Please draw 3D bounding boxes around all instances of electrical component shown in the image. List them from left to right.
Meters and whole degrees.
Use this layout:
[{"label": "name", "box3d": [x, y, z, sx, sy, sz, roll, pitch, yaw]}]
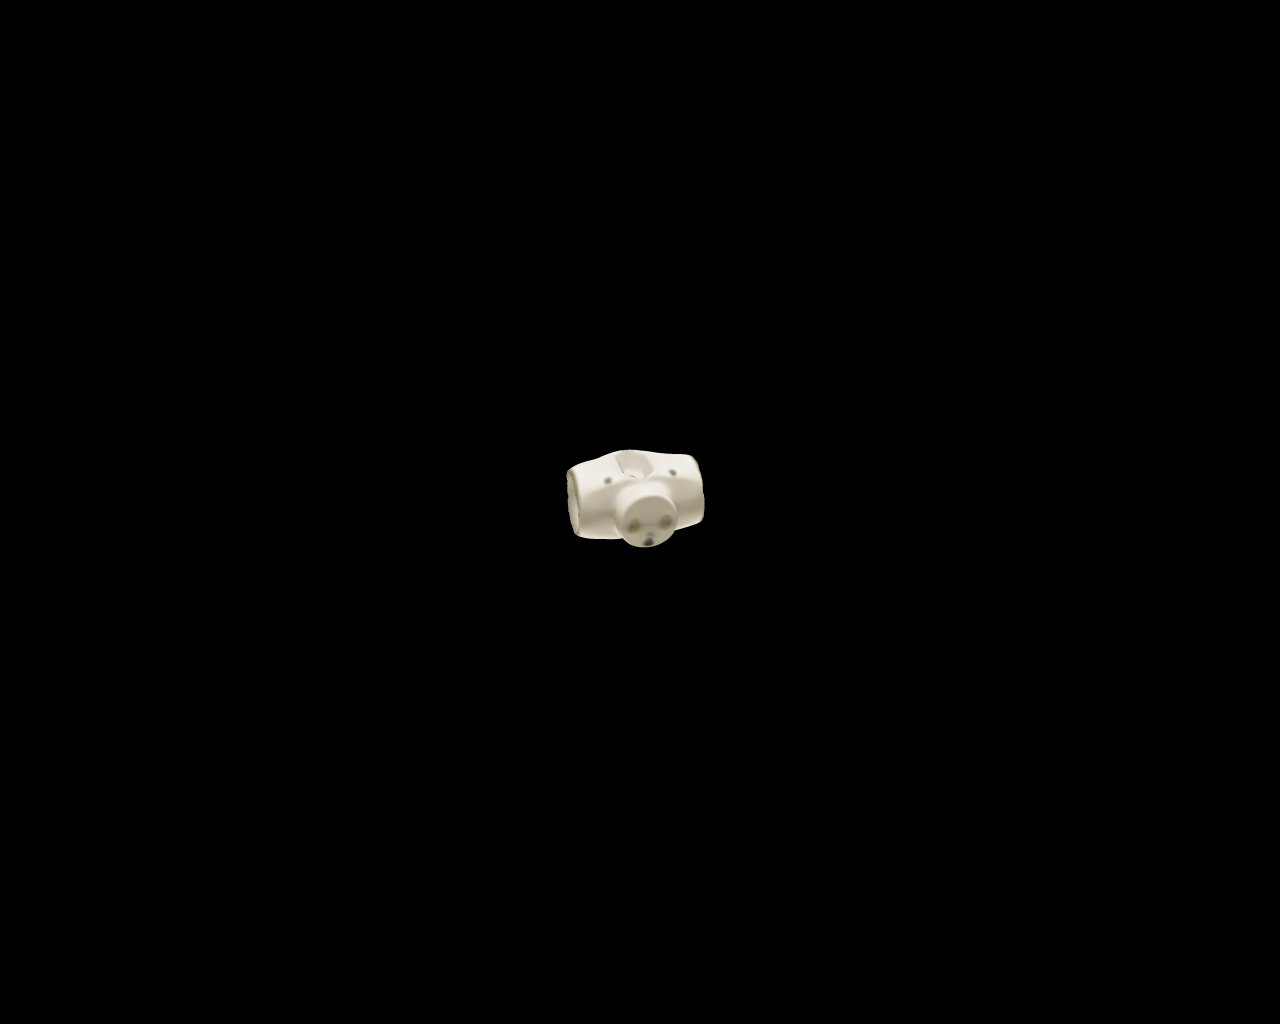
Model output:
[{"label": "electrical component", "box3d": [0.001, -0.003, 0.650, 0.077, 0.043, 0.079, -6, 28, -12]}]
